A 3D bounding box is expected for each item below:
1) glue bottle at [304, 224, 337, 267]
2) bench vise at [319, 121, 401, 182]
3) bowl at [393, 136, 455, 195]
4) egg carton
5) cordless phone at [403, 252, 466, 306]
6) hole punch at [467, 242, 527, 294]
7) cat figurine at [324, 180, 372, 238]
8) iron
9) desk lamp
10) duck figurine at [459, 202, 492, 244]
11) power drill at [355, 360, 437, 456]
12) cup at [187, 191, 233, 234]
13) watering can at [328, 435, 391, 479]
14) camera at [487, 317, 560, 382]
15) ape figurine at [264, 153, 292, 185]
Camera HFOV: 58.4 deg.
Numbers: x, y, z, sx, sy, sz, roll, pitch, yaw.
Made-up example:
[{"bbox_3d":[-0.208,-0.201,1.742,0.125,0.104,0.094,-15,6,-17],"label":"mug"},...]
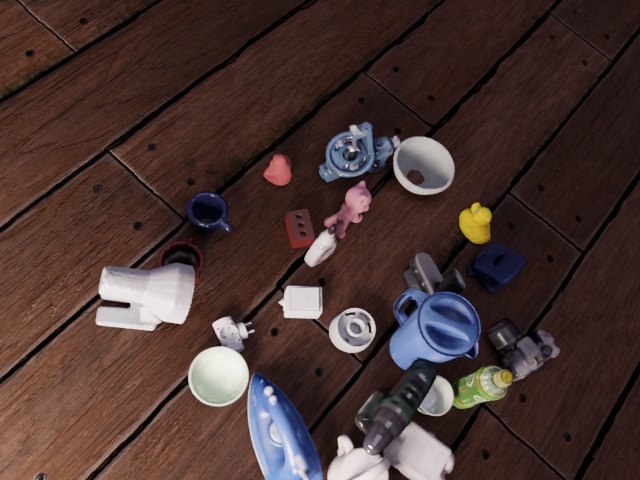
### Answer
[{"bbox_3d":[0.012,0.005,1.308,0.078,0.173,0.037,-39,80,-24],"label":"glue bottle"},{"bbox_3d":[0.105,-0.240,1.407,0.208,0.219,0.121,-38,79,-24],"label":"bench vise"},{"bbox_3d":[0.262,-0.183,1.498,0.167,0.074,0.167,5,66,-10],"label":"bowl"},{"bbox_3d":[0.210,0.458,1.215,0.150,0.069,0.107,35,65,4],"label":"egg carton"},{"bbox_3d":[0.277,0.082,1.327,0.094,0.185,0.147,-22,73,-20],"label":"cordless phone"},{"bbox_3d":[0.439,0.063,1.423,0.101,0.091,0.109,44,66,8],"label":"hole punch"},{"bbox_3d":[0.077,-0.080,1.389,0.067,0.117,0.128,41,65,7],"label":"cat figurine"},{"bbox_3d":[-0.080,0.375,1.147,0.119,0.141,0.258,-20,73,-19],"label":"iron"},{"bbox_3d":[-0.355,0.114,1.157,0.203,0.213,0.118,6,66,-10],"label":"desk lamp"},{"bbox_3d":[0.410,-0.047,1.467,0.078,0.086,0.104,-16,71,-18],"label":"duck figurine"},{"bbox_3d":[0.143,0.350,1.170,0.075,0.208,0.230,40,65,7],"label":"power drill"},{"bbox_3d":[-0.247,-0.045,1.315,0.117,0.095,0.092,38,65,5],"label":"cup"},{"bbox_3d":[0.088,0.464,1.116,0.173,0.194,0.101,41,65,7],"label":"watering can"},{"bbox_3d":[0.472,0.243,1.348,0.143,0.100,0.136,-27,75,-21],"label":"camera"},{"bbox_3d":[-0.100,-0.181,1.407,0.078,0.092,0.076,-24,74,-21],"label":"ape figurine"}]
